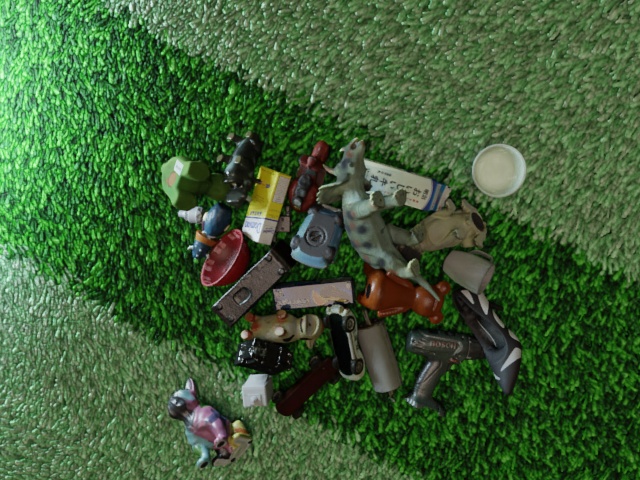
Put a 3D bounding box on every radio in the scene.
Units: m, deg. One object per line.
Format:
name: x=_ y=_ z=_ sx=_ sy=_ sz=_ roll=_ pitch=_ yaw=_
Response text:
radio: x=-0.158 y=0.106 z=1.316 sx=0.073 sy=0.131 sz=0.229 roll=44 pitch=99 yaw=-2

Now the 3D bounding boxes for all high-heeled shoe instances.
high-heeled shoe: x=0.380 y=0.226 z=1.249 sx=0.145 sy=0.086 sz=0.249 roll=15 pitch=54 yaw=-16

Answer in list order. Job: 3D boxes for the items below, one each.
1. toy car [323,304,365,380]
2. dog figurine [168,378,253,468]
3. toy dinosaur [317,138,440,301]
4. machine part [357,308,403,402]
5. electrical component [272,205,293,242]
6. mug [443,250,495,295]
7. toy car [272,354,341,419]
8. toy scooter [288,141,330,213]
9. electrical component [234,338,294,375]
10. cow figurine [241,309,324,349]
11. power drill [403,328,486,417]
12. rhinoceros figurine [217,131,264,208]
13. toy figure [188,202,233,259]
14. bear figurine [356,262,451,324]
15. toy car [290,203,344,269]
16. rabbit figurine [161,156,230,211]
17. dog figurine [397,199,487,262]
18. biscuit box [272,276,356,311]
toy car: x=0.061 y=0.248 z=1.307 sx=0.074 sy=0.056 sz=0.201 roll=2 pitch=110 yaw=40
dog figurine: x=-0.296 y=0.465 z=1.395 sx=0.108 sy=0.191 sz=0.219 roll=-52 pitch=55 yaw=12
toy dinosaur: x=0.121 y=-0.020 z=1.211 sx=0.192 sy=0.131 sz=0.404 roll=-2 pitch=118 yaw=49
machine part: x=0.146 y=0.284 z=1.330 sx=0.079 sy=0.079 sz=0.243 roll=-18 pitch=95 yaw=8
electrical component: x=-0.099 y=-0.041 z=1.347 sx=0.063 sy=0.021 sz=0.094 roll=2 pitch=96 yaw=6
mug: x=0.355 y=0.061 z=1.277 sx=0.107 sy=0.080 sz=0.109 roll=28 pitch=64 yaw=26
toy car: x=-0.034 y=0.372 z=1.372 sx=0.089 sy=0.053 sz=0.202 roll=42 pitch=99 yaw=-15
toy scooter: x=-0.027 y=-0.148 z=1.270 sx=0.075 sy=0.135 sz=0.183 roll=23 pitch=100 yaw=2
electrical component: x=-0.145 y=0.293 z=1.336 sx=0.115 sy=0.134 sz=0.058 roll=23 pitch=61 yaw=-22
cow figurine: x=-0.081 y=0.223 z=1.335 sx=0.195 sy=0.127 sz=0.085 roll=-9 pitch=64 yaw=22
power drill: x=0.307 y=0.322 z=1.314 sx=0.232 sy=0.086 sz=0.207 roll=17 pitch=103 yaw=-5
rhinoceros figurine: x=-0.188 y=-0.170 z=1.282 sx=0.073 sy=0.112 sz=0.190 roll=1 pitch=63 yaw=23
toy figure: x=-0.274 y=-0.020 z=1.352 sx=0.064 sy=0.058 sz=0.154 roll=35 pitch=102 yaw=12
bear figurine: x=0.203 y=0.128 z=1.301 sx=0.196 sy=0.132 sz=0.120 roll=7 pitch=99 yaw=-13
toy car: x=-0.003 y=-0.004 z=1.299 sx=0.109 sy=0.103 sz=0.161 roll=18 pitch=74 yaw=6
rabbit figurine: x=-0.293 y=-0.132 z=1.306 sx=0.159 sy=0.170 sz=0.121 roll=25 pitch=99 yaw=45
dog figurine: x=0.284 y=-0.006 z=1.286 sx=0.190 sy=0.172 sz=0.121 roll=-33 pitch=51 yaw=42
biscuit box: x=-0.015 y=0.133 z=1.339 sx=0.203 sy=0.059 sz=0.062 roll=-6 pitch=96 yaw=7
